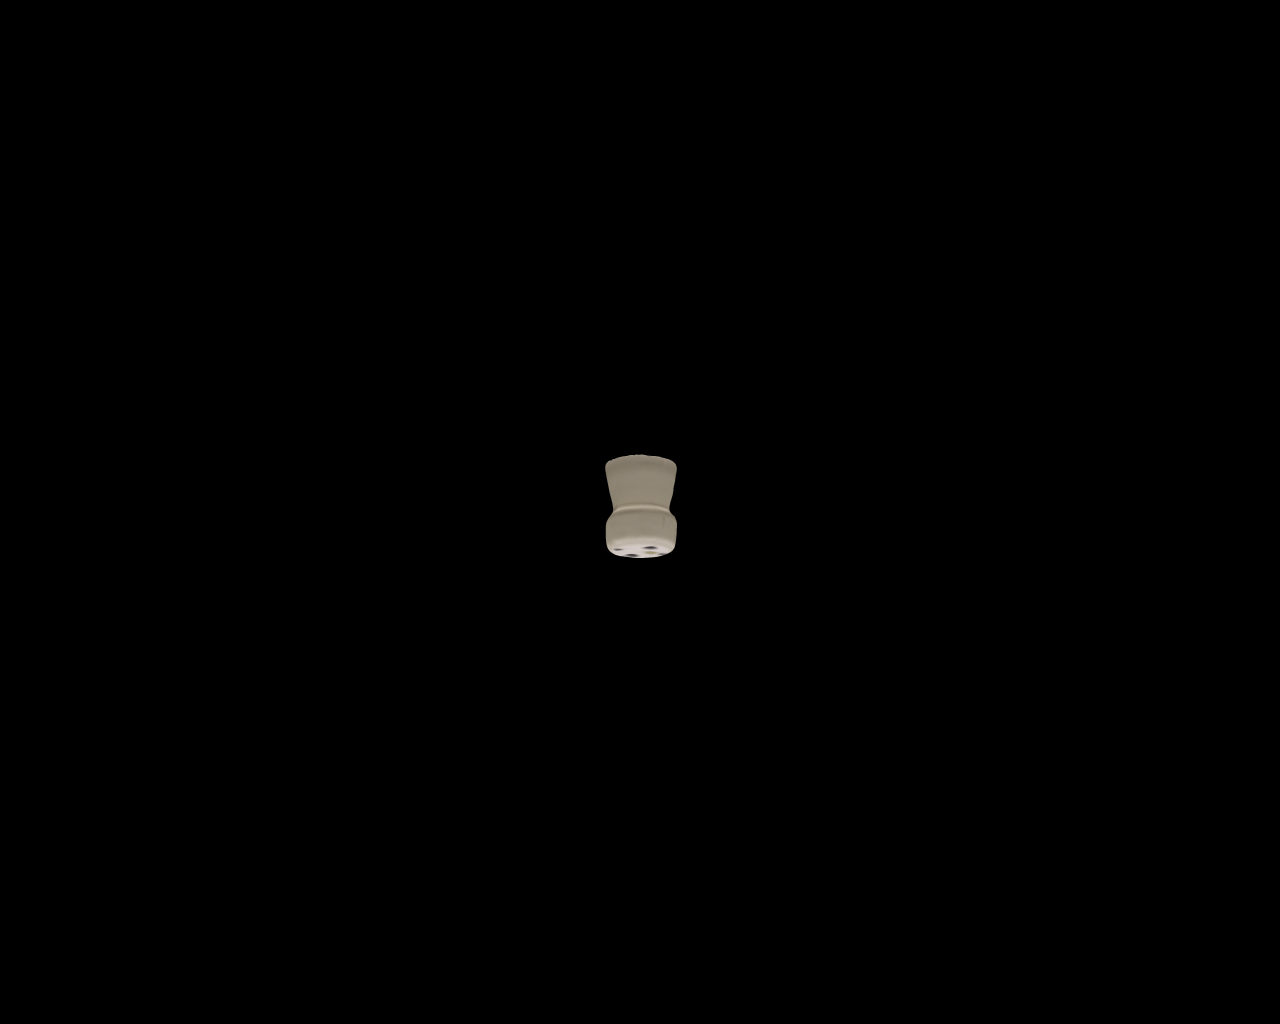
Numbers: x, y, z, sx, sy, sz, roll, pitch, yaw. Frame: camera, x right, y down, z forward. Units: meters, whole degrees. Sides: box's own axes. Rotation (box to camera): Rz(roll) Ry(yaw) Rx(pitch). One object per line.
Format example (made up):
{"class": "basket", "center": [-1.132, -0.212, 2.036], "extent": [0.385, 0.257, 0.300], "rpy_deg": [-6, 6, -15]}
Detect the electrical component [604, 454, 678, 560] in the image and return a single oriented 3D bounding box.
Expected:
{"class": "electrical component", "center": [0.001, -0.003, 0.650], "extent": [0.045, 0.055, 0.045], "rpy_deg": [0, -16, 0]}
